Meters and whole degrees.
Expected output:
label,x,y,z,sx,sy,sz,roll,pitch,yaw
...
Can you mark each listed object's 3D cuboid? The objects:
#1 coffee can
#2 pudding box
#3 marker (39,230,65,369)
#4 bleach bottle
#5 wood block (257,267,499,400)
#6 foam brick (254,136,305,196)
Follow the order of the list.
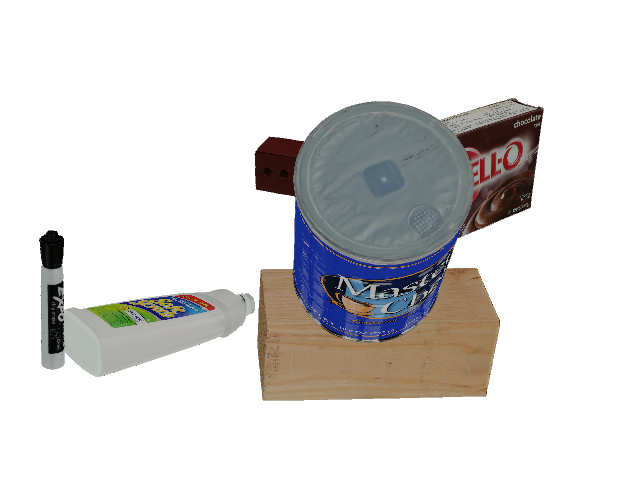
label,x,y,z,sx,sy,sz,roll,pitch,yaw
coffee can,0.034,-0.007,0.666,0.103,0.103,0.140,0,-24,-2
pudding box,0.124,-0.057,0.846,0.113,0.090,0.039,-22,37,-37
marker,-0.214,0.048,0.853,0.020,0.121,0.020,5,26,-3
bleach bottle,-0.197,0.104,1.370,0.250,0.068,0.103,-13,28,-39
wood block,0.048,0.085,0.982,0.206,0.090,0.091,0,31,-7
foam brick,-0.037,-0.090,1.308,0.078,0.053,0.051,10,31,17
